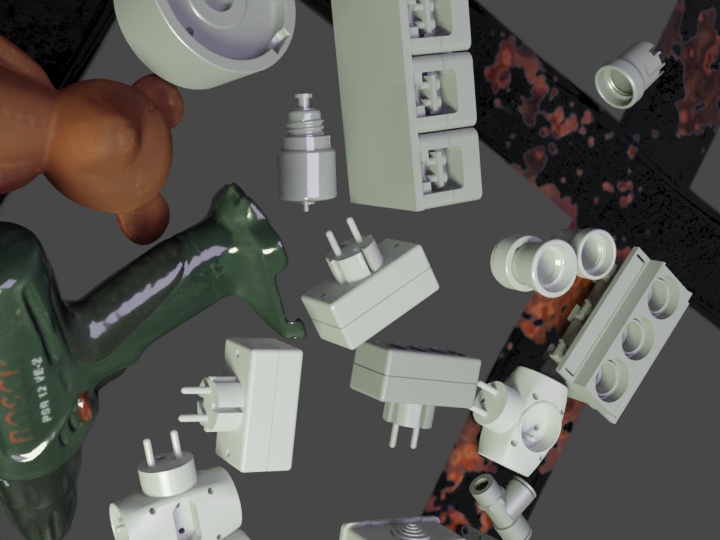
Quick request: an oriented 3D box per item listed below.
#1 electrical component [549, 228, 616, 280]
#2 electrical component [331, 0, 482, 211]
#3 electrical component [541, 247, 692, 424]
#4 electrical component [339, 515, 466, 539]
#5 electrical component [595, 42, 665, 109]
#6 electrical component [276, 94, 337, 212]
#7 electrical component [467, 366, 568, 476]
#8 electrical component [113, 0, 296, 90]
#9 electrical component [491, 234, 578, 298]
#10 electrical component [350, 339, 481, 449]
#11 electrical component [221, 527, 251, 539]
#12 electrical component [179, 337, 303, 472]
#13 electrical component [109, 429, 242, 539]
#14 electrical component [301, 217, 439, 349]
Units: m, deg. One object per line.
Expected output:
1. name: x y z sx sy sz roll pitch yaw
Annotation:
1. electrical component: 0.175 -0.015 0.862 0.040 0.046 0.040 -5 99 -30
2. electrical component: 0.035 -0.121 0.739 0.062 0.089 0.150 -12 103 -29
3. electrical component: 0.207 0.051 0.880 0.079 0.063 0.121 42 76 -28
4. electrical component: 0.030 0.237 0.810 0.100 0.048 0.099 4 96 -31
5. electrical component: 0.220 -0.159 0.873 0.046 0.040 0.040 -40 115 -26
6. electrical component: -0.037 -0.080 0.732 0.040 0.040 0.078 -7 100 -29
7. electrical component: 0.116 0.112 0.846 0.079 0.044 0.077 30 82 -30
8. electrical component: -0.101 -0.164 0.666 0.108 0.060 0.108 13 71 -40
9. electrical component: 0.134 -0.004 0.834 0.045 0.055 0.045 -5 99 -30
10. electrical component: 0.038 0.095 0.796 0.083 0.047 0.075 9 93 -31
11. electrical component: -0.096 0.207 0.731 0.047 0.055 0.055 -21 107 -30
12. electrical component: -0.085 0.090 0.724 0.076 0.047 0.083 3 95 -30
13. electrical component: -0.125 0.145 0.711 0.077 0.043 0.079 -15 103 -27
14. electrical component: 0.000 0.000 0.761 0.083 0.047 0.075 -34 112 -22
